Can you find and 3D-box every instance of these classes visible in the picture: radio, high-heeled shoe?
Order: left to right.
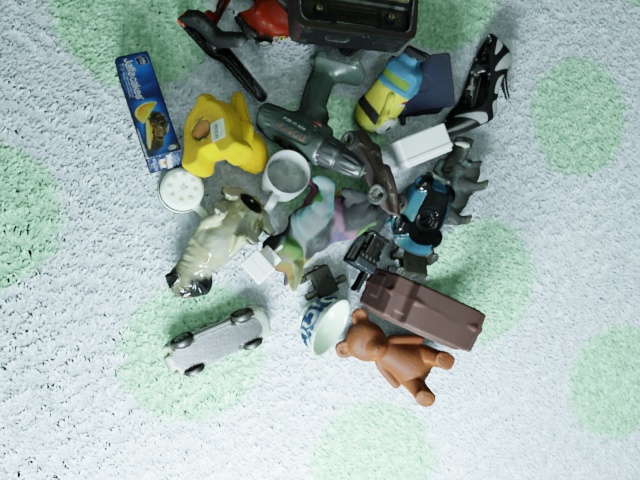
[{"bbox_3d":[0.056,-0.413,0.950,0.230,0.073,0.131,2,88,-12],"label":"radio"},{"bbox_3d":[0.311,-0.316,1.102,0.249,0.086,0.145,-35,111,-25],"label":"high-heeled shoe"}]

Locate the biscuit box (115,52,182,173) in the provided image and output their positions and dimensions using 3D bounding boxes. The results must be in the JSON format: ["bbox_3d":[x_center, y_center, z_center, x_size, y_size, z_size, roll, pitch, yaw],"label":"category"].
[{"bbox_3d":[-0.294,-0.220,0.921,0.059,0.063,0.202,-18,78,-16],"label":"biscuit box"}]

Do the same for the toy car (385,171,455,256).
[{"bbox_3d":[0.188,-0.056,1.060,0.109,0.103,0.161,18,93,-28],"label":"toy car"}]

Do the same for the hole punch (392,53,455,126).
[{"bbox_3d":[0.207,-0.309,1.078,0.116,0.092,0.142,-10,98,-12],"label":"hole punch"}]

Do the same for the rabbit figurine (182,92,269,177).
[{"bbox_3d":[-0.160,-0.176,0.958,0.122,0.173,0.162,-29,64,24],"label":"rabbit figurine"}]

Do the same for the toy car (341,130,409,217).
[{"bbox_3d":[0.107,-0.130,1.012,0.053,0.202,0.089,-39,145,24],"label":"toy car"}]

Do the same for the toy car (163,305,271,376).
[{"bbox_3d":[-0.189,0.185,0.992,0.202,0.056,0.073,-22,104,-13],"label":"toy car"}]

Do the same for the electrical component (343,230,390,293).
[{"bbox_3d":[0.081,0.040,1.057,0.048,0.075,0.119,33,85,-15],"label":"electrical component"}]

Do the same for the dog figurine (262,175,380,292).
[{"bbox_3d":[-0.002,-0.003,1.018,0.191,0.108,0.219,20,90,-18],"label":"dog figurine"}]

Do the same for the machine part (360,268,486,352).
[{"bbox_3d":[0.190,0.132,1.022,0.201,0.201,0.087,23,87,-16],"label":"machine part"}]

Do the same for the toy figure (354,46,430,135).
[{"bbox_3d":[0.136,-0.286,1.032,0.082,0.089,0.180,-5,132,-49],"label":"toy figure"}]

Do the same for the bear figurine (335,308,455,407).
[{"bbox_3d":[0.140,0.222,1.050,0.196,0.132,0.120,31,87,-20],"label":"bear figurine"}]

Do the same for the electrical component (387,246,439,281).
[{"bbox_3d":[0.189,0.038,1.091,0.102,0.045,0.078,16,52,-12],"label":"electrical component"}]

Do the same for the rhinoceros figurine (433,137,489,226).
[{"bbox_3d":[0.281,-0.118,1.114,0.112,0.073,0.190,19,88,-5],"label":"rhinoceros figurine"}]

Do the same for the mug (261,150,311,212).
[{"bbox_3d":[-0.072,-0.099,0.986,0.081,0.107,0.109,22,76,-10],"label":"mug"}]

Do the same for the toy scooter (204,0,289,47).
[{"bbox_3d":[-0.134,-0.421,0.984,0.184,0.075,0.135,42,80,-10],"label":"toy scooter"}]

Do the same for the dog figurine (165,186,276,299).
[{"bbox_3d":[-0.189,0.007,0.979,0.121,0.172,0.190,47,115,2],"label":"dog figurine"}]

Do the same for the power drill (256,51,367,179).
[{"bbox_3d":[0.013,-0.235,0.998,0.232,0.086,0.207,22,82,13],"label":"power drill"}]

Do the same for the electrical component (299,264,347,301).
[{"bbox_3d":[0.005,0.079,1.060,0.094,0.021,0.063,-25,97,-16],"label":"electrical component"}]
